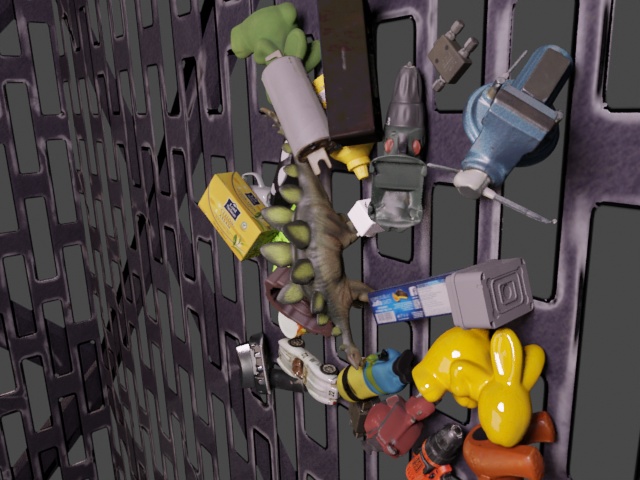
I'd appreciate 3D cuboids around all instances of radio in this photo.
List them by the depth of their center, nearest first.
[{"bbox_3d":[0.049,-0.262,0.828,0.073,0.131,0.229,-4,89,14],"label":"radio"}]

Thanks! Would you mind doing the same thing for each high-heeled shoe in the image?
[{"bbox_3d":[-0.060,-0.173,1.069,0.248,0.086,0.145,-43,60,47],"label":"high-heeled shoe"}]

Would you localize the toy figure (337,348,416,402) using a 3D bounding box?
[{"bbox_3d":[0.100,0.243,0.968,0.180,0.089,0.082,-33,68,54],"label":"toy figure"}]

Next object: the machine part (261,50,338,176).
[{"bbox_3d":[-0.034,-0.217,0.896,0.079,0.079,0.243,-44,62,49],"label":"machine part"}]

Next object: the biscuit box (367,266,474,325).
[{"bbox_3d":[0.165,0.093,0.860,0.203,0.063,0.059,-22,84,54],"label":"biscuit box"}]

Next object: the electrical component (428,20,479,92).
[{"bbox_3d":[0.183,-0.259,0.765,0.063,0.021,0.094,61,141,21],"label":"electrical component"}]

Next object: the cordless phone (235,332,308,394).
[{"bbox_3d":[-0.108,0.299,1.286,0.184,0.088,0.146,-6,94,42],"label":"cordless phone"}]

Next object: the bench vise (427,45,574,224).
[{"bbox_3d":[0.216,-0.110,0.652,0.129,0.223,0.240,23,160,3],"label":"bench vise"}]

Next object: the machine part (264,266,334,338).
[{"bbox_3d":[-0.030,0.119,1.064,0.179,0.056,0.179,30,155,16],"label":"machine part"}]

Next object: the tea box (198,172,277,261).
[{"bbox_3d":[-0.173,-0.052,1.140,0.170,0.068,0.098,50,126,19],"label":"tea box"}]

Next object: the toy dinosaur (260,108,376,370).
[{"bbox_3d":[-0.002,-0.003,0.938,0.105,0.198,0.471,-21,80,49],"label":"toy dinosaur"}]

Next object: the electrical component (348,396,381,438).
[{"bbox_3d":[0.088,0.345,1.056,0.078,0.045,0.102,-115,30,-66],"label":"electrical component"}]

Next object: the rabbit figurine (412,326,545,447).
[{"bbox_3d":[0.238,0.199,0.745,0.162,0.122,0.173,-52,27,15],"label":"rabbit figurine"}]

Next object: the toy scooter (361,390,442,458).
[{"bbox_3d":[0.124,0.322,0.917,0.075,0.135,0.184,45,137,3],"label":"toy scooter"}]

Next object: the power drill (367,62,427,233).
[{"bbox_3d":[0.114,-0.120,0.770,0.207,0.086,0.231,-79,-9,-61],"label":"power drill"}]

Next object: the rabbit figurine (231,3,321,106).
[{"bbox_3d":[-0.064,-0.336,1.001,0.159,0.121,0.170,-17,83,36],"label":"rabbit figurine"}]

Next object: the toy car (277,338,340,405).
[{"bbox_3d":[-0.026,0.283,1.173,0.202,0.056,0.073,30,123,45],"label":"toy car"}]

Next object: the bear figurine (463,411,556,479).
[{"bbox_3d":[0.279,0.353,0.745,0.132,0.120,0.195,-21,93,38],"label":"bear figurine"}]

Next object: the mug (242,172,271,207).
[{"bbox_3d":[-0.137,-0.096,1.197,0.107,0.081,0.109,2,97,43],"label":"mug"}]
